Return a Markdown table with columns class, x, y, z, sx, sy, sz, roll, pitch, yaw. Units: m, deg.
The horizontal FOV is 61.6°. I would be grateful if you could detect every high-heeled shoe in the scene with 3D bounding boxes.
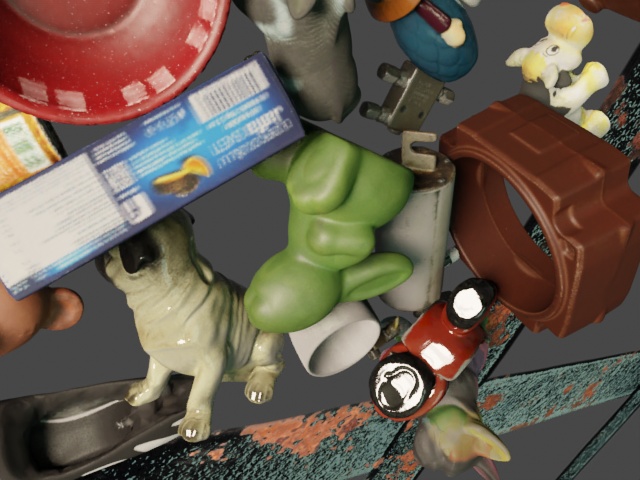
| class | x | y | z | sx | sy | sz | roll | pitch | yaw |
| --- | --- | --- | --- | --- | --- | --- | --- | --- | --- |
| high-heeled shoe | -0.207 | 0.160 | 0.470 | 0.145 | 0.086 | 0.248 | -28 | 159 | 18 |

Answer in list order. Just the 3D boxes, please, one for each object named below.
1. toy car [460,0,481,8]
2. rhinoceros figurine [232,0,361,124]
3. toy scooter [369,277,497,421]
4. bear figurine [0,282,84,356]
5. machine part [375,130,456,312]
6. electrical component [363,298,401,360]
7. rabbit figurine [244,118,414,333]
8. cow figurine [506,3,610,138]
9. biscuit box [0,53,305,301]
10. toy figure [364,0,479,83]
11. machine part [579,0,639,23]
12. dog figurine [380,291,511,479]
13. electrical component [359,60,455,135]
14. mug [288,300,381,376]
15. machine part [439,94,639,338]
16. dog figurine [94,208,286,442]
| class | x | y | z | sx | sy | sz | roll | pitch | yaw |
| --- | --- | --- | --- | --- | --- | --- | --- | --- | --- |
| toy car | 0.083 | -0.242 | 0.367 | 0.201 | 0.056 | 0.073 | 26 | 108 | -44 |
| rhinoceros figurine | -0.014 | -0.155 | 0.334 | 0.073 | 0.112 | 0.190 | -25 | 144 | -12 |
| toy scooter | 0.132 | 0.119 | 0.595 | 0.184 | 0.075 | 0.135 | -52 | 160 | 8 |
| bear figurine | -0.267 | 0.082 | 0.349 | 0.196 | 0.132 | 0.120 | -27 | 124 | -4 |
| machine part | 0.094 | -0.007 | 0.558 | 0.079 | 0.079 | 0.242 | -23 | 135 | -17 |
| electrical component | 0.048 | 0.076 | 0.587 | 0.045 | 0.102 | 0.078 | -28 | 163 | -11 |
| rabbit figurine | -0.001 | -0.001 | 0.454 | 0.159 | 0.121 | 0.170 | 15 | 105 | -46 |
| cow figurine | 0.230 | -0.149 | 0.543 | 0.098 | 0.068 | 0.167 | -35 | 136 | 4 |
| biscuit box | -0.109 | -0.042 | 0.343 | 0.203 | 0.063 | 0.059 | -32 | 100 | -10 |
| toy figure | 0.065 | -0.178 | 0.405 | 0.154 | 0.064 | 0.058 | 30 | 65 | -42 |
| machine part | 0.215 | -0.226 | 0.391 | 0.179 | 0.179 | 0.056 | 24 | 112 | -44 |
| dog figurine | 0.174 | 0.185 | 0.673 | 0.191 | 0.219 | 0.108 | -21 | 138 | -18 |
| electrical component | 0.082 | -0.126 | 0.489 | 0.094 | 0.021 | 0.063 | 5 | 122 | -38 |
| mug | 0.001 | 0.074 | 0.540 | 0.081 | 0.107 | 0.109 | -28 | 145 | -9 |
| machine part | 0.203 | -0.021 | 0.529 | 0.087 | 0.201 | 0.201 | -27 | 137 | -9 |
| dog figurine | -0.096 | 0.046 | 0.468 | 0.172 | 0.121 | 0.190 | -35 | 131 | -57 |
